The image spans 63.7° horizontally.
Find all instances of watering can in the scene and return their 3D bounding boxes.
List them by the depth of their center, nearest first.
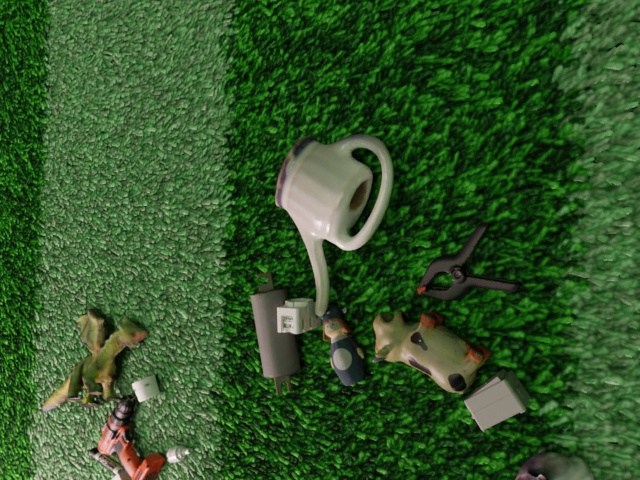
[{"bbox_3d":[0.003,-0.049,0.973,0.227,0.104,0.344,33,106,28],"label":"watering can"}]

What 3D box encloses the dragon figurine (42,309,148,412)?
[{"bbox_3d":[-0.605,0.305,1.351,0.407,0.121,0.247,-18,64,27],"label":"dragon figurine"}]

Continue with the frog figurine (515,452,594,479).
[{"bbox_3d":[0.380,0.392,0.766,0.159,0.122,0.138,9,86,-6],"label":"frog figurine"}]
